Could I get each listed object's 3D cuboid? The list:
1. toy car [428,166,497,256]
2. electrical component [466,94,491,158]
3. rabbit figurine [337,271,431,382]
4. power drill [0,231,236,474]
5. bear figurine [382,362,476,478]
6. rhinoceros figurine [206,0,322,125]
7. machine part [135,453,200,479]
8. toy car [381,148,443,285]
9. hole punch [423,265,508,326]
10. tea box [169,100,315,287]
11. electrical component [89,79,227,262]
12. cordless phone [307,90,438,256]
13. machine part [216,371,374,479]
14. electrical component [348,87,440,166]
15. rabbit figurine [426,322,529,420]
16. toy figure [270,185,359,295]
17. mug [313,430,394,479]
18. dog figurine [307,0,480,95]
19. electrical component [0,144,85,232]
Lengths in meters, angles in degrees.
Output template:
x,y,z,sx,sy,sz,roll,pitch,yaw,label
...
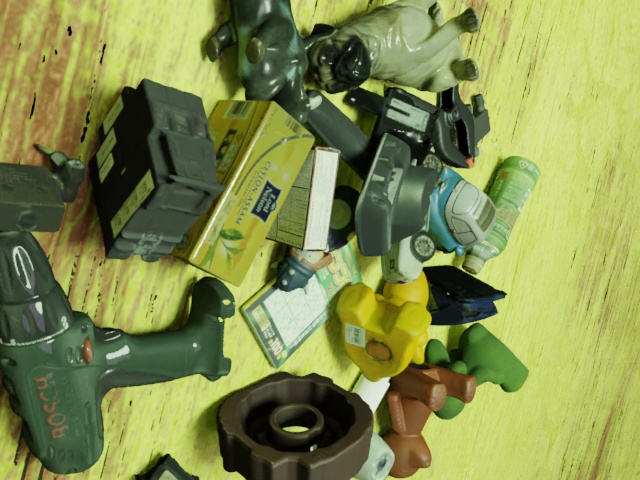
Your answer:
x,y,z,sx,sy,sz,roll,pitch,yaw,label
0.216,-0.045,0.825,0.109,0.103,0.161,-57,134,-17,toy car
0.255,-0.185,0.877,0.063,0.021,0.093,-40,126,-30,electrical component
0.113,0.111,0.764,0.173,0.122,0.162,-55,141,-46,rabbit figurine
-0.182,0.088,0.498,0.207,0.086,0.231,-12,111,-45,power drill
0.154,0.297,0.846,0.120,0.132,0.195,8,90,-39,bear figurine
-0.055,-0.206,0.546,0.112,0.073,0.190,-34,120,-48,rhinoceros figurine
-0.195,0.300,0.576,0.139,0.039,0.084,-50,139,-24,machine part
0.122,-0.039,0.729,0.056,0.073,0.201,13,73,-15,toy car
0.217,0.103,0.863,0.142,0.116,0.092,3,108,-44,hole punch
-0.090,-0.050,0.533,0.068,0.098,0.169,34,79,-43,tea box
-0.142,-0.064,0.453,0.058,0.115,0.134,11,50,-46,electrical component
0.040,-0.085,0.620,0.184,0.089,0.146,41,46,-18,cordless phone
-0.028,0.221,0.622,0.179,0.180,0.056,-15,114,-40,machine part
0.090,-0.151,0.692,0.047,0.119,0.075,113,-6,-55,electrical component
0.254,0.238,0.935,0.170,0.121,0.159,-48,127,-4,rabbit figurine
-0.003,-0.002,0.656,0.154,0.064,0.057,-53,147,-26,toy figure
0.054,0.302,0.763,0.081,0.107,0.109,-50,128,-20,mug
0.081,-0.217,0.658,0.191,0.121,0.172,-24,147,3,dog figurine
-0.238,-0.045,0.418,0.102,0.078,0.045,6,121,-39,electrical component
